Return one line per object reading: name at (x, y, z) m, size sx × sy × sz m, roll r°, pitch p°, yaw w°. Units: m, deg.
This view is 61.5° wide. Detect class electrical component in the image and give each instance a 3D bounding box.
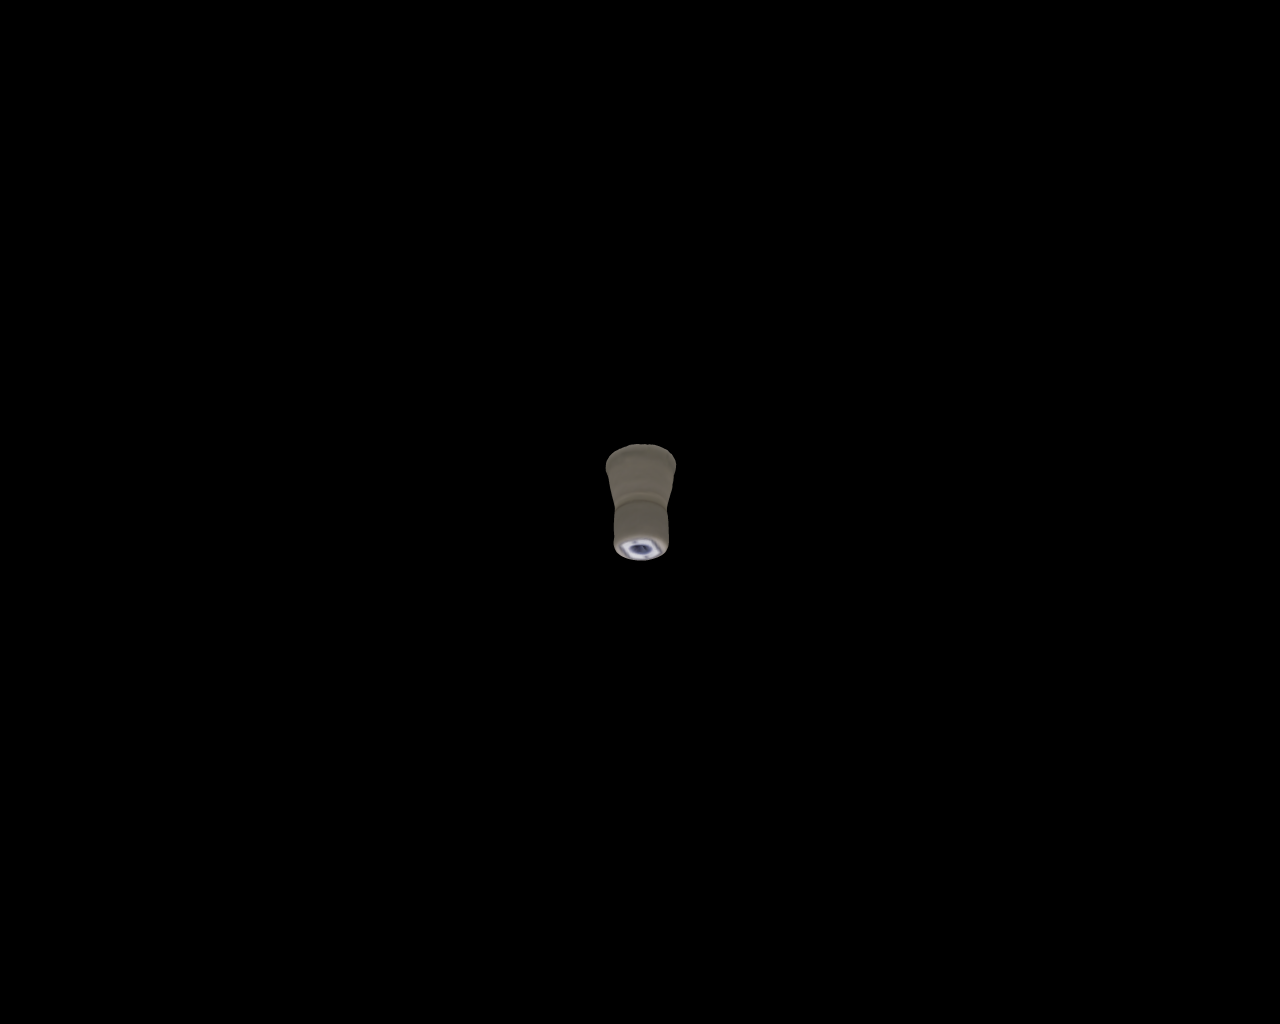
electrical component at (0.001, -0.003, 0.650) m, size 0.044 × 0.065 × 0.044 m, roll 0°, pitch -31°, yaw 0°
